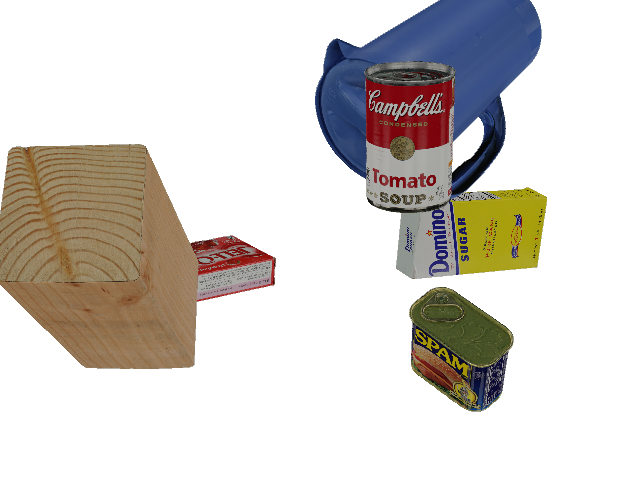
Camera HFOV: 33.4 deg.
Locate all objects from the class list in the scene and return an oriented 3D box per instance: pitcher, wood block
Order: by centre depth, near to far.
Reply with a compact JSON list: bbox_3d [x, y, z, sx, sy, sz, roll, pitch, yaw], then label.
[{"bbox_3d":[-0.145,0.020,0.737,0.090,0.091,0.206,0,-21,3],"label":"wood block"},{"bbox_3d":[0.122,-0.157,1.054,0.145,0.149,0.242,24,46,30],"label":"pitcher"}]

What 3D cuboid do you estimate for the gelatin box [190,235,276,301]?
[{"bbox_3d":[-0.097,0.024,0.983,0.089,0.030,0.073,-12,24,-35],"label":"gelatin box"}]

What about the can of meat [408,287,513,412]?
[{"bbox_3d":[0.134,0.109,1.042,0.057,0.084,0.102,-36,55,-27],"label":"can of meat"}]

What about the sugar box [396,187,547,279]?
[{"bbox_3d":[0.178,-0.009,1.253,0.176,0.093,0.048,-6,21,-26],"label":"sugar box"}]

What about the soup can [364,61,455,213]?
[{"bbox_3d":[0.067,-0.079,0.812,0.068,0.102,0.068,-1,22,0],"label":"soup can"}]
